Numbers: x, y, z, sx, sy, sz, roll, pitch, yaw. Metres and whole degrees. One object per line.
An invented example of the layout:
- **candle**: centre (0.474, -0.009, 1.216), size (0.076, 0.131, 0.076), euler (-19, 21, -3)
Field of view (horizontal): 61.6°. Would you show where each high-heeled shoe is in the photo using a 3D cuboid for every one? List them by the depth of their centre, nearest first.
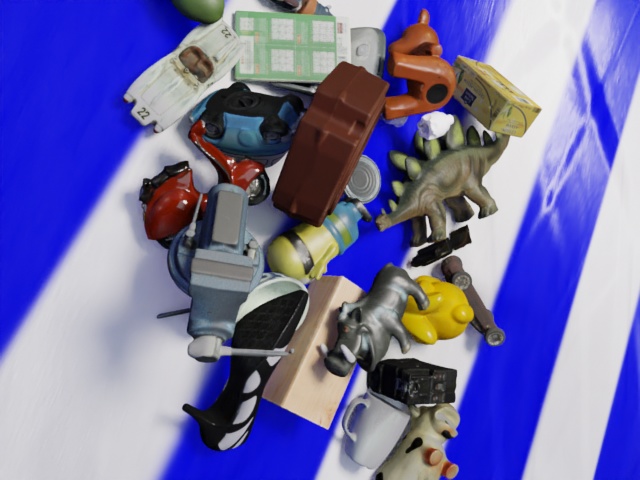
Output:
- **high-heeled shoe**: centre (-0.078, 0.187, 0.739), size (0.249, 0.086, 0.145), euler (-43, 135, -2)

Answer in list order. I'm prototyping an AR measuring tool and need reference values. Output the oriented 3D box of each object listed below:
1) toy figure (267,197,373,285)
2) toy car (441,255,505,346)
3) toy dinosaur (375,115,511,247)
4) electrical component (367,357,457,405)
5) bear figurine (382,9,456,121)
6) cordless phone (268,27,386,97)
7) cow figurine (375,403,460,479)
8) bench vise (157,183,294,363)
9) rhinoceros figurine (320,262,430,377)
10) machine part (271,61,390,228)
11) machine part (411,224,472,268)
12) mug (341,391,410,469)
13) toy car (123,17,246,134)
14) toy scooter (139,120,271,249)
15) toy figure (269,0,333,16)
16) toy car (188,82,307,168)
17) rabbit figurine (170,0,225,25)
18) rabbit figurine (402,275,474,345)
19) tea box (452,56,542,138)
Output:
- **toy figure**: centre (-0.003, -0.003, 0.838), size (0.089, 0.082, 0.180), euler (47, 71, -1)
- **toy car**: centre (0.286, 0.117, 1.012), size (0.053, 0.089, 0.202), euler (-30, 109, 8)
- **toy dinosaur**: centre (0.248, -0.124, 0.992), size (0.471, 0.105, 0.198), euler (-27, 98, -37)
- **electrical component**: centre (0.163, 0.236, 0.908), size (0.134, 0.115, 0.058), euler (7, 88, -32)
- **bear figurine**: centre (0.155, -0.305, 0.917), size (0.132, 0.120, 0.196), euler (-5, 51, -10)
- **cordless phone**: centre (0.010, -0.283, 0.869), size (0.184, 0.089, 0.146), euler (10, 82, -17)
- **cow figurine**: centre (0.169, 0.361, 0.914), size (0.085, 0.127, 0.195), euler (43, 81, -22)
- **bench vise**: centre (-0.128, 0.060, 0.661), size (0.129, 0.240, 0.224), euler (0, 61, -20)
- **rhinoceros figurine**: centre (0.078, 0.119, 0.778), size (0.112, 0.073, 0.190), euler (47, 65, -22)
- **machine part**: centre (0.018, -0.133, 0.763), size (0.087, 0.201, 0.201), euler (25, 37, 2)
- **machine part**: centre (0.229, 0.013, 0.992), size (0.139, 0.084, 0.039), euler (-23, 77, -40)
- **mug**: centre (0.080, 0.309, 0.872), size (0.109, 0.081, 0.107), euler (32, 80, -33)
- **toy car**: centre (-0.186, -0.232, 0.749), size (0.073, 0.056, 0.202), euler (47, 64, -21)
- **toy scooter**: centre (-0.166, -0.077, 0.711), size (0.184, 0.075, 0.135), euler (-31, 121, -7)
- **toy figure**: centre (-0.039, -0.384, 0.852), size (0.154, 0.058, 0.064), euler (33, 77, -32)
- **toy car**: centre (-0.096, -0.154, 0.768), size (0.102, 0.162, 0.109), euler (89, 19, -45)
- **rabbit figurine**: centre (-0.173, -0.378, 0.721), size (0.159, 0.121, 0.170), euler (3, 76, -20)
- **rabbit figurine**: centre (0.157, 0.125, 0.906), size (0.173, 0.162, 0.121), euler (10, 94, -14)
- **tea box**: centre (0.318, -0.269, 1.008), size (0.098, 0.170, 0.068), euler (5, 130, -31)
